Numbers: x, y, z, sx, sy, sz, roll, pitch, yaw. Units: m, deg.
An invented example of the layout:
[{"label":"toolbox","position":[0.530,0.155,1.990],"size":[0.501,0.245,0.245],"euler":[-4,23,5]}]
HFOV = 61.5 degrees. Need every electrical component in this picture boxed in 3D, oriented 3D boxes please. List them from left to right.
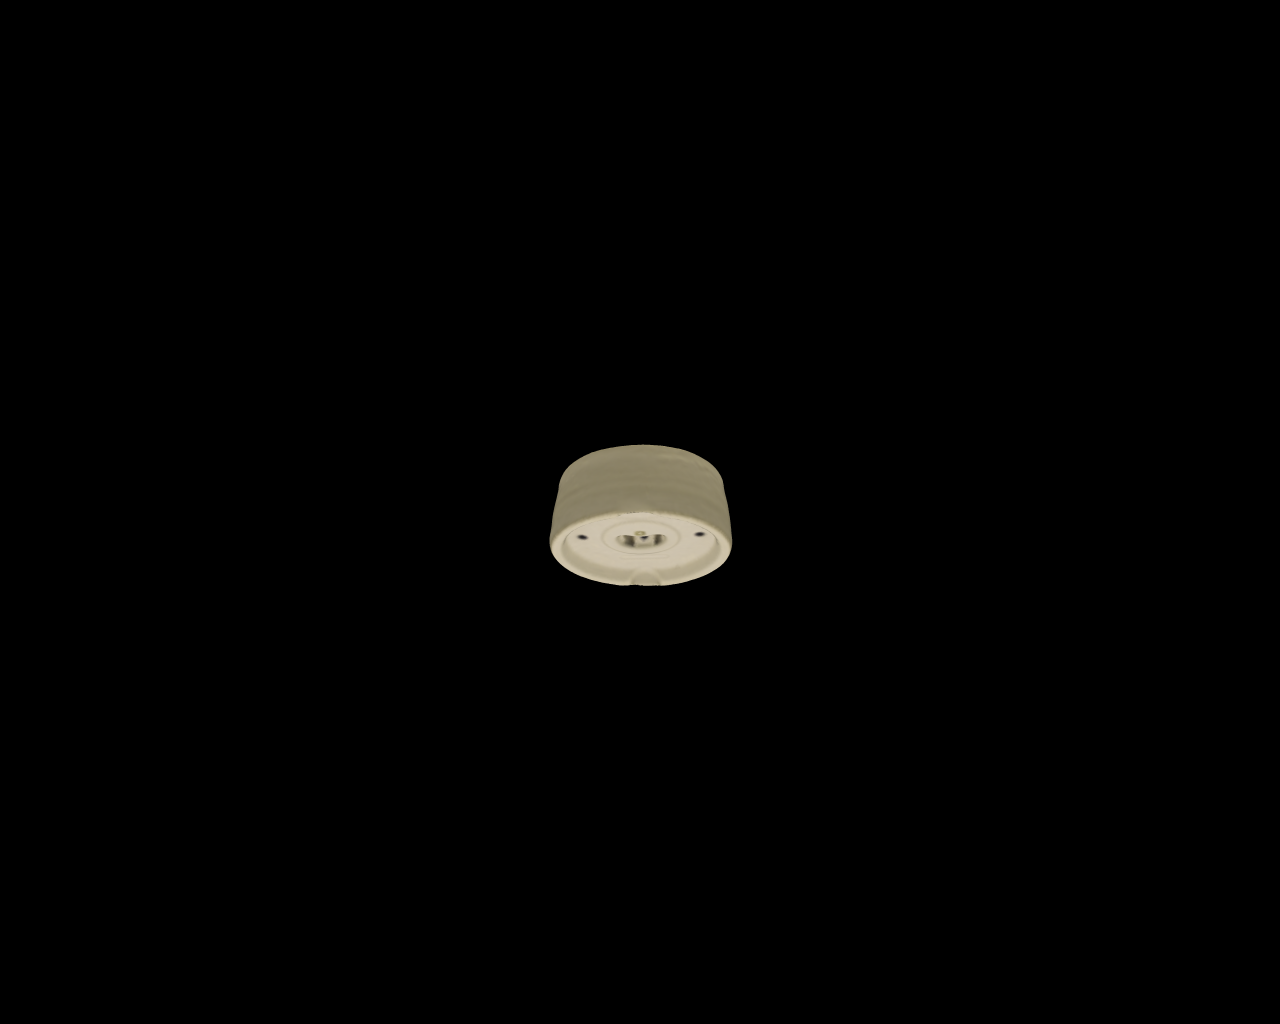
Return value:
[{"label":"electrical component","position":[0.001,-0.003,0.650],"size":[0.108,0.060,0.108],"euler":[0,-27,0]}]
